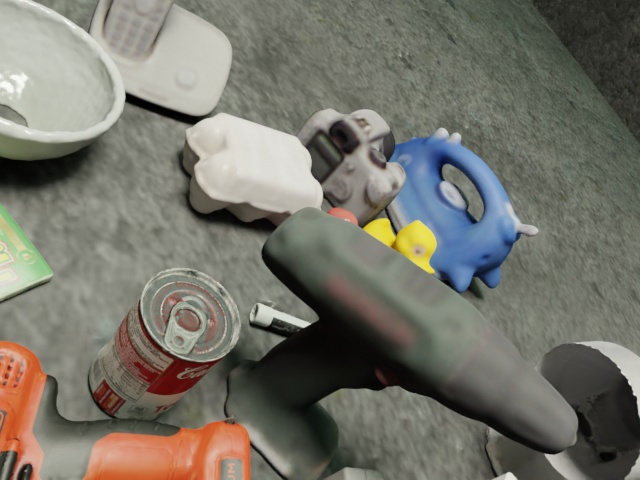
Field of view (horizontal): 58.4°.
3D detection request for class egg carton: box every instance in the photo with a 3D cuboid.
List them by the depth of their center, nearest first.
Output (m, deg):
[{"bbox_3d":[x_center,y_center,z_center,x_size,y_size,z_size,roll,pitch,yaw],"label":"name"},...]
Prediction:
[{"bbox_3d":[-0.068,-0.068,0.596,0.151,0.069,0.107,10,48,-38],"label":"egg carton"}]

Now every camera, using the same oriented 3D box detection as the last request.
[{"bbox_3d":[0.059,-0.109,0.732,0.143,0.100,0.137,51,37,8],"label":"camera"}]

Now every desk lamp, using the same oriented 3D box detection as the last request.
[{"bbox_3d":[0.264,0.184,0.552,0.204,0.213,0.117,14,46,-35],"label":"desk lamp"}]

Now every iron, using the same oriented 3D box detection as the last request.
[{"bbox_3d":[0.172,-0.063,0.763,0.119,0.141,0.258,-2,56,-45],"label":"iron"}]

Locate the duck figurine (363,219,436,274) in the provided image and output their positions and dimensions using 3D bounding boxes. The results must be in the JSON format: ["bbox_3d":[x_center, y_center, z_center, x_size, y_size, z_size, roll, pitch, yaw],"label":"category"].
[{"bbox_3d":[0.094,0.012,0.662,0.078,0.086,0.104,5,52,-41],"label":"duck figurine"}]

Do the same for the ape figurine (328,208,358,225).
[{"bbox_3d":[0.005,0.002,0.580,0.078,0.092,0.076,-8,61,-48],"label":"ape figurine"}]

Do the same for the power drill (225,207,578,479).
[{"bbox_3d":[0.030,0.096,0.415,0.229,0.208,0.076,45,36,1],"label":"power drill"}]

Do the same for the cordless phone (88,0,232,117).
[{"bbox_3d":[-0.142,-0.226,0.580,0.148,0.184,0.094,15,45,-34],"label":"cordless phone"}]

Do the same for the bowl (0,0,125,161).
[{"bbox_3d":[-0.252,-0.122,0.466,0.168,0.074,0.167,26,40,-24],"label":"bowl"}]
